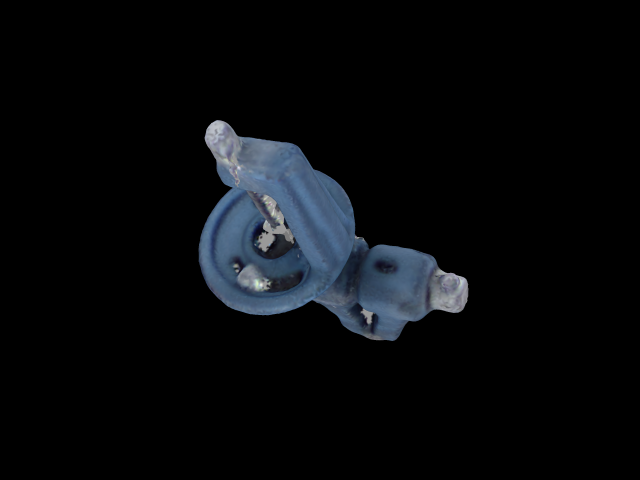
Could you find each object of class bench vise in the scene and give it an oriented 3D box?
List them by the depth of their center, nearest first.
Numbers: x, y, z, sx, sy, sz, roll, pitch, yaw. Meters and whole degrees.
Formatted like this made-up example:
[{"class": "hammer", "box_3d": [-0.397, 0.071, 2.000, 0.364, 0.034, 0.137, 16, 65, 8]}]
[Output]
[{"class": "bench vise", "box_3d": [0.004, -0.010, 0.405, 0.207, 0.220, 0.121, 0, 67, 0]}]
